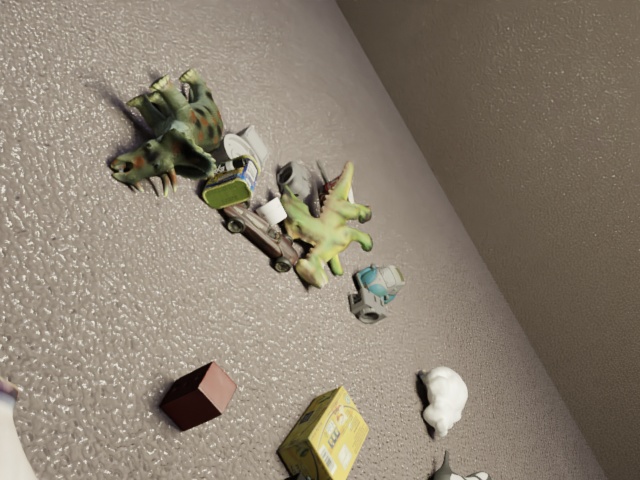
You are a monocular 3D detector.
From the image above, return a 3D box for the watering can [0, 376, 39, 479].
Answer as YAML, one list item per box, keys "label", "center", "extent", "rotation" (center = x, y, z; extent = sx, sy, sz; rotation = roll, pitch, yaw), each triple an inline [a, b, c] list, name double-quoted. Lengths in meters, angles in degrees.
- label: "watering can"
  center: [-0.287, 0.217, 0.415]
  extent: [0.344, 0.103, 0.229]
  rotation: [25, 39, -49]

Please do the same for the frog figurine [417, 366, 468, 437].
- label: "frog figurine"
  center: [0.310, 0.399, 1.279]
  extent: [0.161, 0.122, 0.136]
  rotation: [-73, 147, -73]

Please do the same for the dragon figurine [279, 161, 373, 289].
- label: "dragon figurine"
  center: [0.004, -0.062, 1.238]
  extent: [0.240, 0.120, 0.419]
  rotation: [26, 49, -39]
